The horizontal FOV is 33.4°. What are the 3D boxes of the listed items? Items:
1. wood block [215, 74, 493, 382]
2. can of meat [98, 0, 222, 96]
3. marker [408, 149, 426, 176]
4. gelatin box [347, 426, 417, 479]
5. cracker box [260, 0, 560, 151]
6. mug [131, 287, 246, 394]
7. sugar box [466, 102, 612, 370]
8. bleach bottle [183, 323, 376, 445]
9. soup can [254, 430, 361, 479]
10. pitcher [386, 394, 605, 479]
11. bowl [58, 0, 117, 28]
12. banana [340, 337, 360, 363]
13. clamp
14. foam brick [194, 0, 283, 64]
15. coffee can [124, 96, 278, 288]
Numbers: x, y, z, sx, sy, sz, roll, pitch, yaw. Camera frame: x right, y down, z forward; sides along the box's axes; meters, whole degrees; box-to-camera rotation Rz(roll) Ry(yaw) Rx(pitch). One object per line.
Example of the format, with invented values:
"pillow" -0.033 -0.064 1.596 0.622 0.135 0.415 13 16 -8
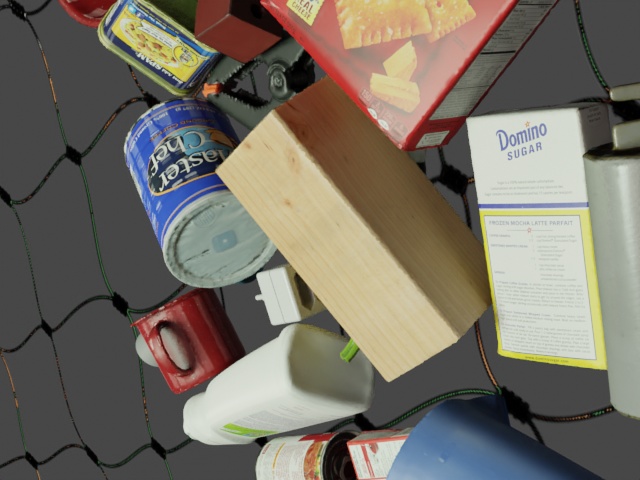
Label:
"wood block" 0.032 -0.010 0.796 0.206 0.090 0.090 50 136 0
"can of meat" -0.129 -0.184 0.920 0.102 0.057 0.084 34 148 -14
"marker" 0.073 -0.092 0.810 0.020 0.020 0.121 17 117 42
"gelatin box" 0.072 0.198 0.909 0.089 0.030 0.073 -16 93 41
"cracker box" 0.074 -0.191 0.711 0.164 0.071 0.214 50 126 19
"mug" -0.128 0.098 1.029 0.093 0.117 0.081 -28 89 17
"sugar box" 0.159 -0.004 0.735 0.094 0.048 0.176 2 103 46
"bleach bottle" -0.061 0.147 0.984 0.251 0.102 0.068 -29 49 49
"soup can" -0.004 0.210 0.971 0.102 0.068 0.068 -17 92 49
"pitcher" 0.163 0.228 0.748 0.243 0.144 0.149 24 113 34
"bowl" -0.200 -0.283 0.997 0.162 0.055 0.162 20 119 41
"banana" 0.013 -0.002 0.879 0.037 0.069 0.198 60 -172 -79
"clamp" -0.017 -0.124 0.879 0.210 0.036 0.164 -8 96 45
"foam brick" -0.063 -0.193 0.855 0.051 0.052 0.078 -20 59 46
"coffee can" -0.103 -0.043 0.920 0.140 0.102 0.103 61 142 43
